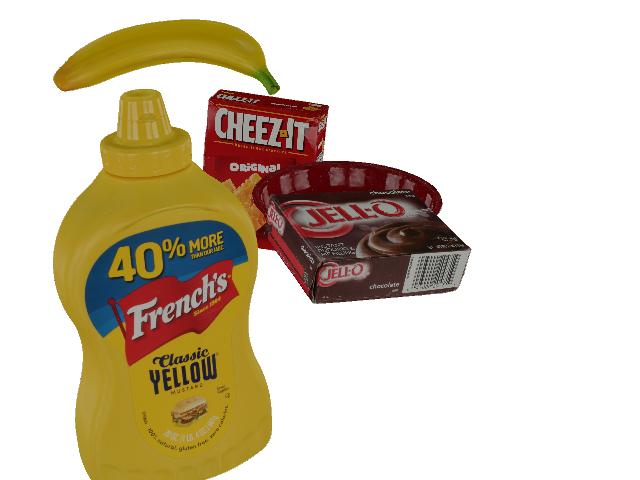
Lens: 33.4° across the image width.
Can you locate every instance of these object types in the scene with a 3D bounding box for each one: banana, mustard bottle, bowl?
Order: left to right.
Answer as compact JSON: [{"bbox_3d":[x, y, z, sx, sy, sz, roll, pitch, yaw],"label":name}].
[{"bbox_3d":[-0.076,0.023,0.508,0.096,0.192,0.058,-12,24,-22],"label":"mustard bottle"},{"bbox_3d":[-0.135,-0.165,0.945,0.197,0.069,0.037,-1,-33,-4],"label":"banana"},{"bbox_3d":[0.022,-0.015,0.913,0.162,0.055,0.162,2,24,-1],"label":"bowl"}]

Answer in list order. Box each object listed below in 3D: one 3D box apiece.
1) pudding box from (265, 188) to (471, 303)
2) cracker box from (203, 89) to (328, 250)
[{"bbox_3d":[0.030,0.001,0.718,0.113,0.039,0.090,-2,31,-25],"label":"pudding box"},{"bbox_3d":[-0.084,-0.096,1.531,0.164,0.214,0.072,9,22,7],"label":"cracker box"}]
